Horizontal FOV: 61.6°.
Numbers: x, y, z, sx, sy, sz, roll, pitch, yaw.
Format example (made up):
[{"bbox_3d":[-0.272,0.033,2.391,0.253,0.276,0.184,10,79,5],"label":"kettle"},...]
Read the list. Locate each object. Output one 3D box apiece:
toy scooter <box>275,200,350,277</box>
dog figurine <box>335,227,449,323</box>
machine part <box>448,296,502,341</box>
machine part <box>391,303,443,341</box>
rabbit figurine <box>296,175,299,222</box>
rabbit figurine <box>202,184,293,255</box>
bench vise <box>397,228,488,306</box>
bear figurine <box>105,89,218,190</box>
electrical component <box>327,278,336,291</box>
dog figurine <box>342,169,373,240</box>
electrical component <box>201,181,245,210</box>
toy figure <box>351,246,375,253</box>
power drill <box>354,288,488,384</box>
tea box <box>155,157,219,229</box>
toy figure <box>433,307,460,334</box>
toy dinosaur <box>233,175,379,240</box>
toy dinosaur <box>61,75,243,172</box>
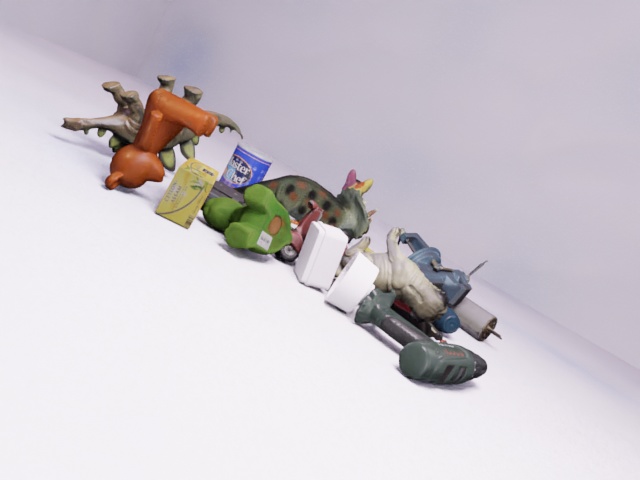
[{"bbox_3d":[-0.002,-0.003,1.117,0.183,0.135,0.075,22,-8,-33],"label":"toy scooter"},{"bbox_3d":[0.135,0.092,1.042,0.191,0.172,0.121,63,-1,35],"label":"dog figurine"},{"bbox_3d":[0.376,0.188,1.417,0.243,0.079,0.079,35,11,37],"label":"machine part"},{"bbox_3d":[0.188,0.165,1.110,0.139,0.039,0.084,27,18,-25],"label":"machine part"},{"bbox_3d":[-0.039,-0.086,1.614,0.162,0.122,0.173,35,20,-28],"label":"rabbit figurine"},{"bbox_3d":[-0.140,-0.044,1.023,0.170,0.121,0.159,18,-2,33],"label":"rabbit figurine"},{"bbox_3d":[0.285,0.057,1.402,0.223,0.128,0.241,-5,46,-28],"label":"bench vise"},{"bbox_3d":[-0.283,-0.159,0.944,0.132,0.195,0.120,27,6,-6],"label":"bear figurine"},{"bbox_3d":[0.037,0.097,1.066,0.063,0.021,0.094,28,10,-4],"label":"electrical component"},{"bbox_3d":[0.095,-0.114,1.752,0.108,0.219,0.192,24,10,-10],"label":"dog figurine"},{"bbox_3d":[-0.219,-0.087,1.173,0.115,0.058,0.134,29,9,9],"label":"electrical component"},{"bbox_3d":[0.141,0.075,1.316,0.180,0.082,0.089,28,-3,20],"label":"toy figure"},{"bbox_3d":[0.170,0.173,0.930,0.207,0.086,0.232,44,19,31],"label":"power drill"},{"bbox_3d":[-0.244,-0.092,1.006,0.068,0.098,0.170,28,8,-12],"label":"tea box"},{"bbox_3d":[0.274,0.172,1.264,0.064,0.058,0.154,33,3,-17],"label":"toy figure"},{"bbox_3d":[-0.037,-0.083,1.281,0.404,0.192,0.131,27,8,-19],"label":"toy dinosaur"},{"bbox_3d":[-0.337,-0.258,1.196,0.105,0.198,0.471,39,37,29],"label":"toy dinosaur"}]
